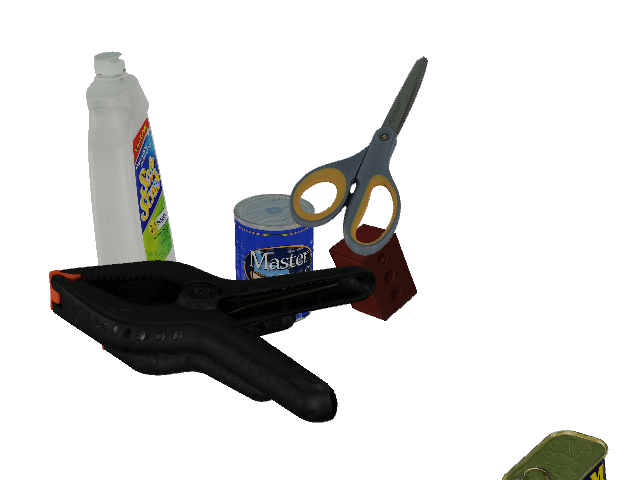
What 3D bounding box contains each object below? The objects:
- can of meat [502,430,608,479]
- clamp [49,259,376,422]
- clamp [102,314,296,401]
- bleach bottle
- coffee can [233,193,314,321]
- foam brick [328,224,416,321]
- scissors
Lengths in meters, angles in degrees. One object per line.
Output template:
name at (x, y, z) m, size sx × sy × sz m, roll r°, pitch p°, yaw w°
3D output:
can of meat at (0.204, 0.225, 0.908) m, size 0.058 × 0.084 × 0.101 m, roll 10°, pitch 29°, yaw 43°
clamp at (-0.068, 0.044, 0.681) m, size 0.210 × 0.036 × 0.164 m, roll 12°, pitch 26°, yaw 14°
clamp at (-0.103, 0.084, 0.932) m, size 0.171 × 0.039 × 0.120 m, roll 12°, pitch 27°, yaw 12°
bleach bottle at (-0.208, -0.071, 1.125) m, size 0.068 × 0.251 × 0.102 m, roll 3°, pitch 26°, yaw 16°
coffee can at (-0.059, 0.023, 1.375) m, size 0.103 × 0.140 × 0.103 m, roll 1°, pitch 25°, yaw -1°
foam brick at (0.054, 0.031, 1.085) m, size 0.053 × 0.078 × 0.051 m, roll -38°, pitch 32°, yaw -25°
scissors at (0.031, -0.076, 0.862) m, size 0.096 × 0.201 × 0.016 m, roll 5°, pitch -33°, yaw 7°
